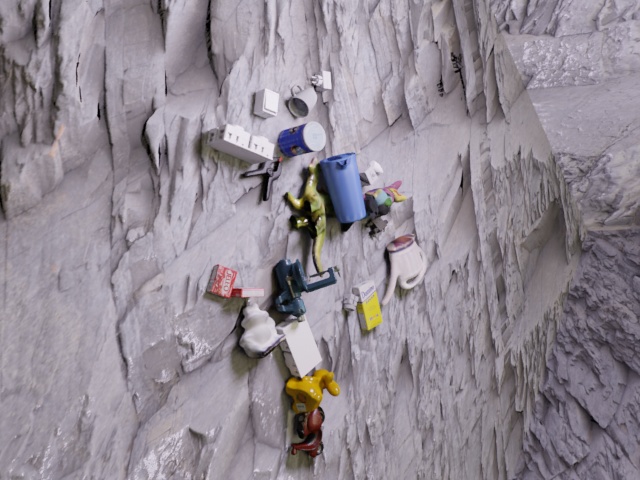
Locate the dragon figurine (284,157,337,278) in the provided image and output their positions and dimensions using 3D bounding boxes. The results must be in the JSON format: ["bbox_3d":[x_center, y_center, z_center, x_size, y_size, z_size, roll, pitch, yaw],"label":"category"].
[{"bbox_3d":[0.006,-0.094,1.863,0.246,0.122,0.407,-27,106,-49],"label":"dragon figurine"}]

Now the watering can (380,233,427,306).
[{"bbox_3d":[0.338,0.110,2.147,0.352,0.103,0.222,-32,107,-40],"label":"watering can"}]

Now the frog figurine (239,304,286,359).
[{"bbox_3d":[-0.204,0.292,1.645,0.139,0.120,0.160,-36,76,-30],"label":"frog figurine"}]
